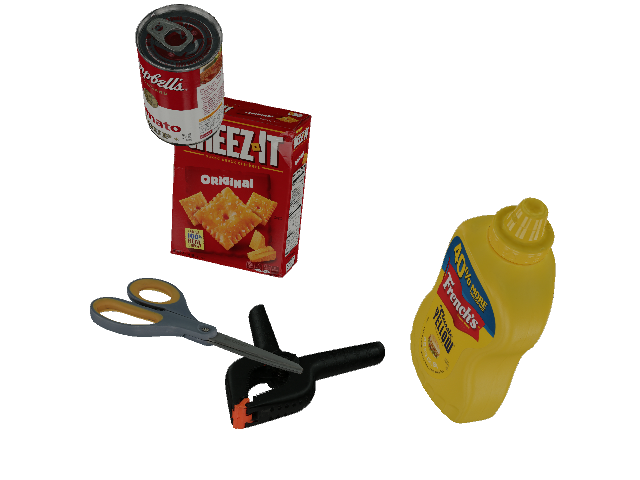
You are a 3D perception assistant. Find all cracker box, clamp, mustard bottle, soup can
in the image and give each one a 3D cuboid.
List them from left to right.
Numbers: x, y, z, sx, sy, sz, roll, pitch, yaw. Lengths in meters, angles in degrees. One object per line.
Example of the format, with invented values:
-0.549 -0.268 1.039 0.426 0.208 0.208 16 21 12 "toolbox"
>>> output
-0.113 -0.133 0.872 0.068 0.068 0.102 0 -31 -4 "soup can"
-0.107 -0.070 1.395 0.164 0.214 0.072 13 27 14 "cracker box"
-0.029 0.137 1.128 0.165 0.036 0.209 12 26 13 "clamp"
0.116 0.039 0.733 0.058 0.096 0.192 -5 -37 -18 "mustard bottle"

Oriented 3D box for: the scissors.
-0.106 0.073 0.961 0.202 0.016 0.096 11 28 6 "scissors"
